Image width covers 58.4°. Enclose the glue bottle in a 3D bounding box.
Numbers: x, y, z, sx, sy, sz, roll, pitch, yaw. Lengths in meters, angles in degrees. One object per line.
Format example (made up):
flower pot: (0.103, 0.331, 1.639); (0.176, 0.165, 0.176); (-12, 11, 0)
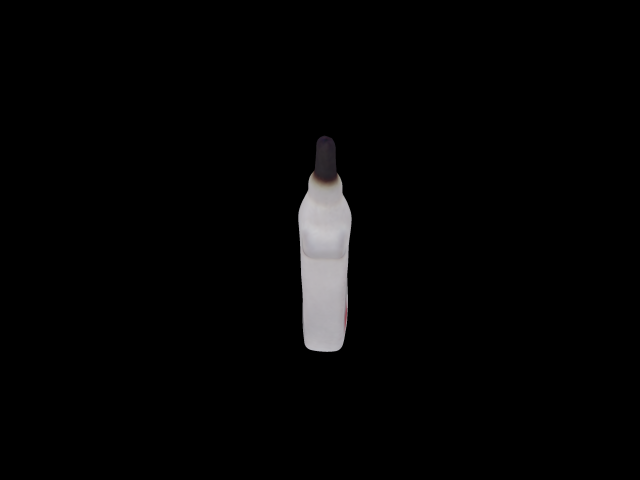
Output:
glue bottle: (0.004, 0.001, 0.400); (0.037, 0.173, 0.078); (0, 46, 0)
